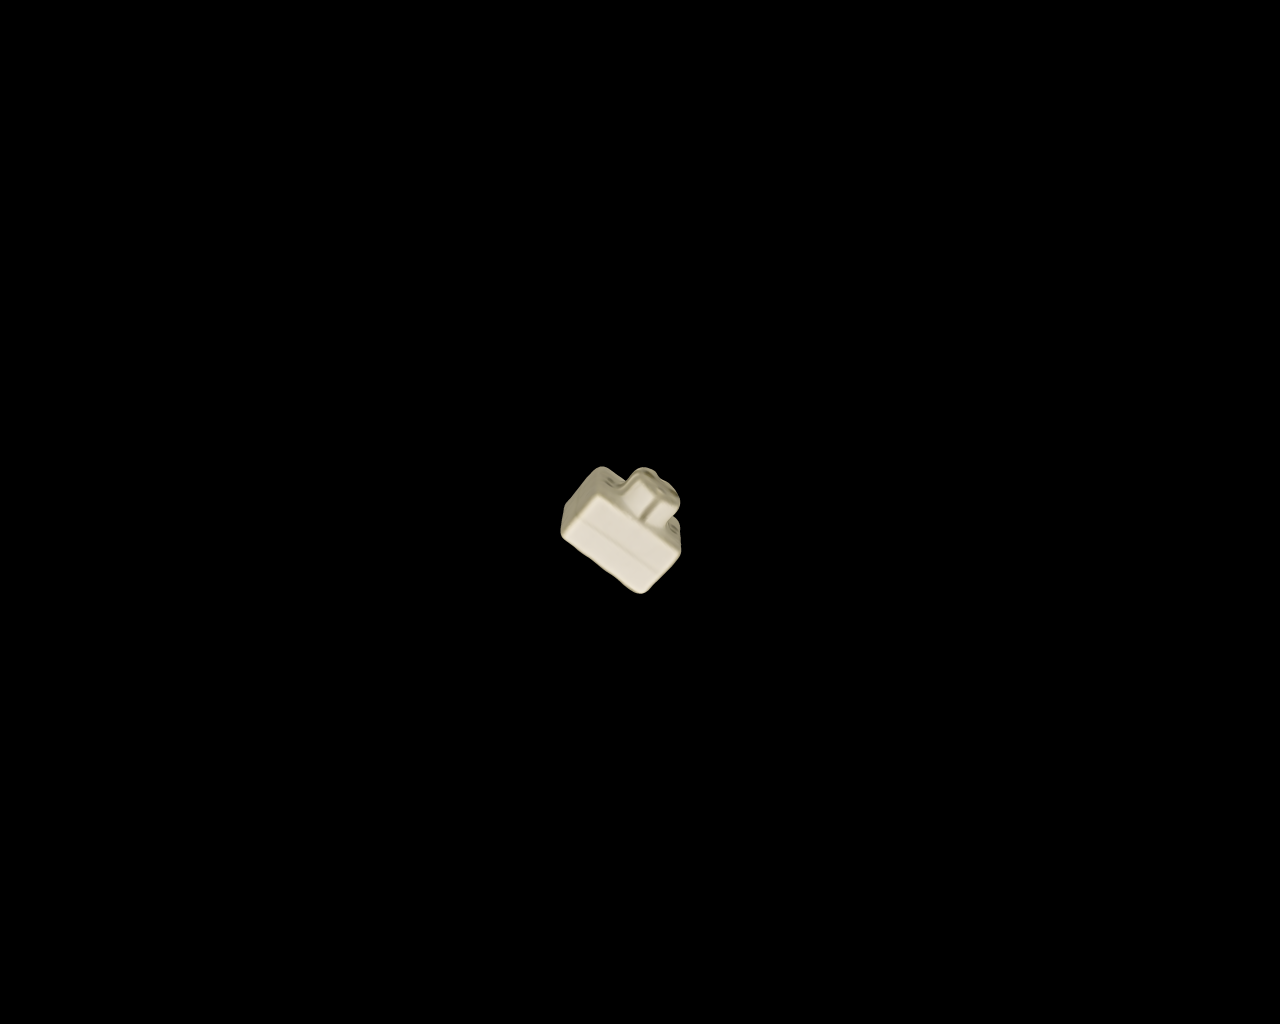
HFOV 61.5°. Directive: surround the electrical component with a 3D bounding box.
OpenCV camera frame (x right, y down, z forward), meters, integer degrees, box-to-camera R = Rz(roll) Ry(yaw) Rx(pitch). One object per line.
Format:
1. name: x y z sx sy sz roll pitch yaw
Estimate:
1. electrical component: 0.001 -0.003 0.650 0.065 0.076 0.047 37 19 -15
